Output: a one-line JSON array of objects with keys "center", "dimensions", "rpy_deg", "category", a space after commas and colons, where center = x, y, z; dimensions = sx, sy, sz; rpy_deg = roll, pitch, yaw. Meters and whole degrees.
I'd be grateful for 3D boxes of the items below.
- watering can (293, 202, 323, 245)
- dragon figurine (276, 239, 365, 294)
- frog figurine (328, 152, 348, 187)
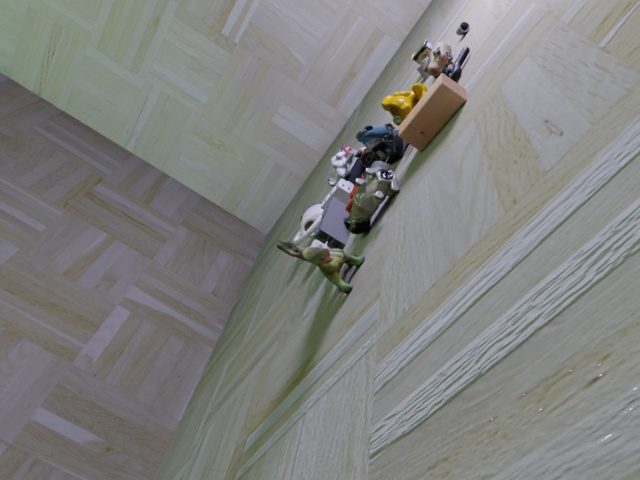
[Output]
[{"center": [0.007, -0.115, 2.285], "dimensions": [0.346, 0.103, 0.227], "rpy_deg": [-45, 12, 8], "category": "watering can"}, {"center": [-0.014, 0.047, 1.511], "dimensions": [0.123, 0.242, 0.410], "rpy_deg": [-64, 12, -6], "category": "dragon figurine"}, {"center": [0.100, -0.316, 2.323], "dimensions": [0.157, 0.123, 0.139], "rpy_deg": [-69, -13, 19], "category": "frog figurine"}]
